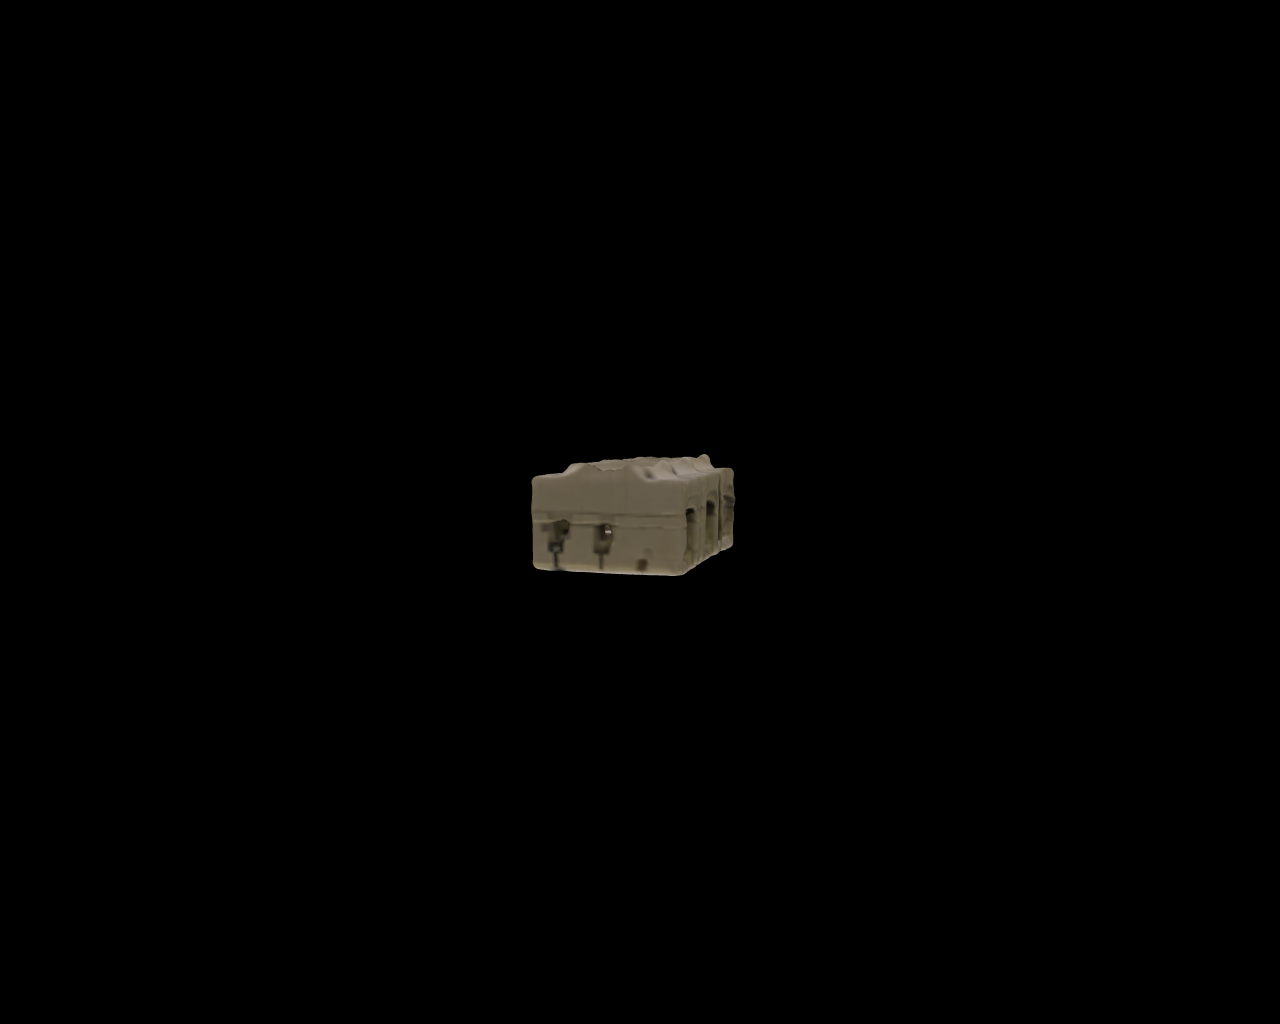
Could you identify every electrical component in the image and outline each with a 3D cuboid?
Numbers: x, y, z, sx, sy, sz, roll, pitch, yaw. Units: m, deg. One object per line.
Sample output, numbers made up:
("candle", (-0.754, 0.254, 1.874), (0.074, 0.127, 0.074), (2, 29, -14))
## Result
("electrical component", (0.001, -0.003, 0.650), (0.089, 0.061, 0.150), (1, 5, 15))
